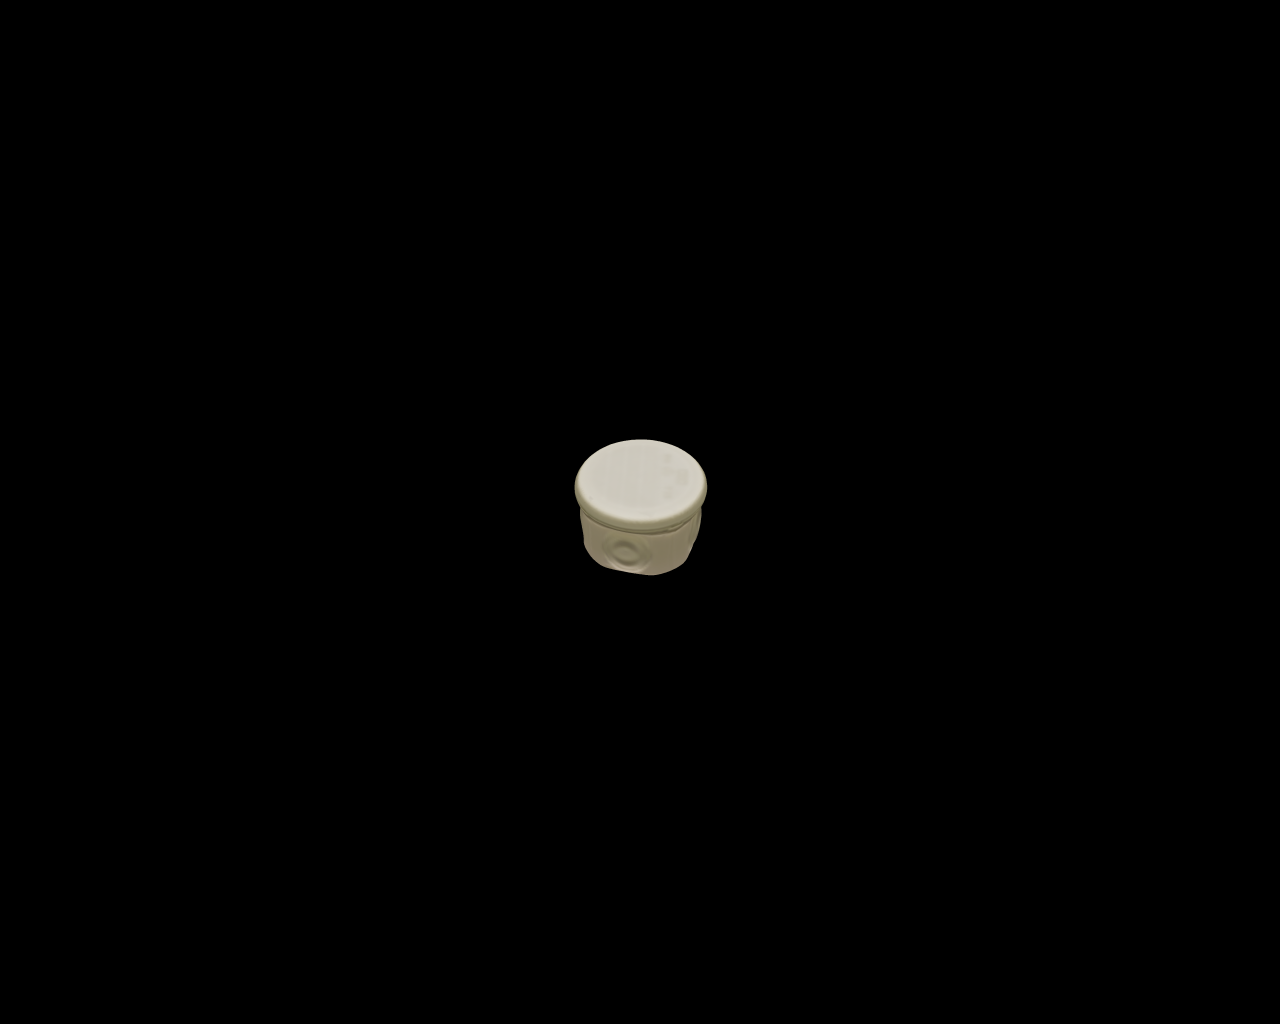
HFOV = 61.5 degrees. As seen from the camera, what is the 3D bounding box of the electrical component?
[{"bbox_3d":[0.001,-0.003,0.650,0.080,0.050,0.080,0,42,0],"label":"electrical component"}]
